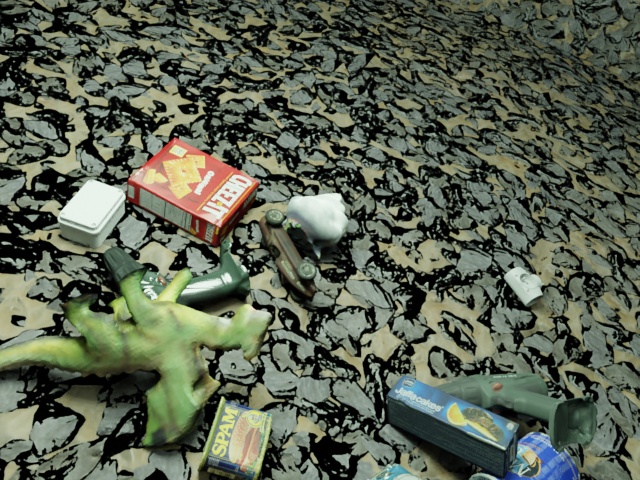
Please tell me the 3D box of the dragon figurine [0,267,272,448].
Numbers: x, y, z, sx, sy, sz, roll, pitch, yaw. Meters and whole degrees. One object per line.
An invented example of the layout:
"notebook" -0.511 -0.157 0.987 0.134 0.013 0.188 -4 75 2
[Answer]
"dragon figurine" -0.264 0.184 0.755 0.411 0.121 0.245 -28 78 -4

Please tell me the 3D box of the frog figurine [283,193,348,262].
"frog figurine" 0.003 -0.054 1.077 0.138 0.120 0.162 24 55 30
